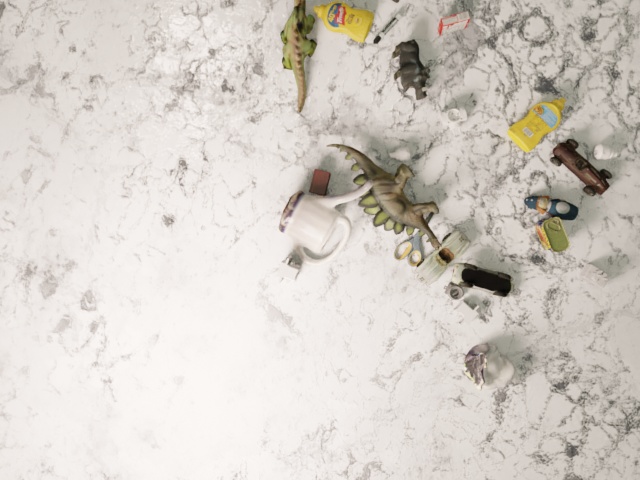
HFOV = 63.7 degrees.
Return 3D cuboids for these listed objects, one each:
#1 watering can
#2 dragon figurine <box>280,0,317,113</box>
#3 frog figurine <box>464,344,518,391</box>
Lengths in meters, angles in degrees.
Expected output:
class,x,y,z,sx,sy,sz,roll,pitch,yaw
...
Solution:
class,x,y,z,sx,sy,sz,roll,pitch,yaw
watering can,0.005,-0.080,1.598,0.224,0.105,0.342,30,111,3
dragon figurine,-0.069,-0.617,1.570,0.122,0.242,0.412,-5,87,0
frog figurine,0.524,0.385,1.572,0.159,0.122,0.138,4,81,-30
